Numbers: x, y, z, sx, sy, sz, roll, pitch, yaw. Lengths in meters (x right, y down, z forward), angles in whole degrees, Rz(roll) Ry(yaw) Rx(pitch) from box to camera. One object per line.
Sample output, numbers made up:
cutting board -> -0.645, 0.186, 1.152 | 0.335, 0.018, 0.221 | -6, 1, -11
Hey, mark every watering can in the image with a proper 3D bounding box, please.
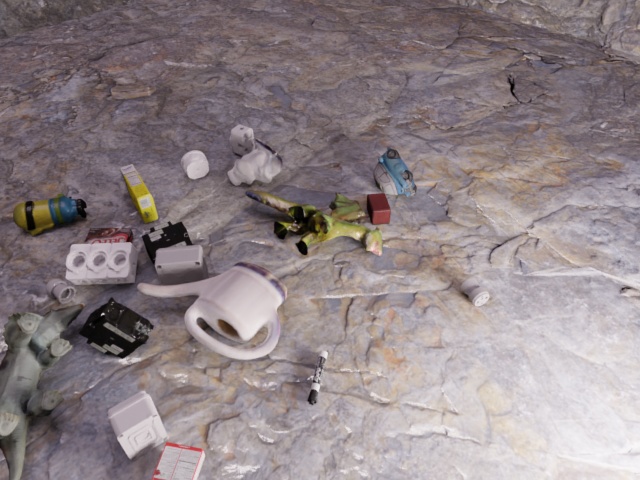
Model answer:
watering can -> -0.226, 0.130, 1.173 | 0.350, 0.101, 0.228 | 29, 49, 19

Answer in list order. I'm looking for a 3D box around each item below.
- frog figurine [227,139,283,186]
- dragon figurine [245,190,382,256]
frog figurine -> -0.197, -0.219, 1.586 | 0.139, 0.121, 0.159 | 40, 92, 27
dragon figurine -> 0.004, -0.072, 1.425 | 0.245, 0.119, 0.415 | -19, 45, -42
